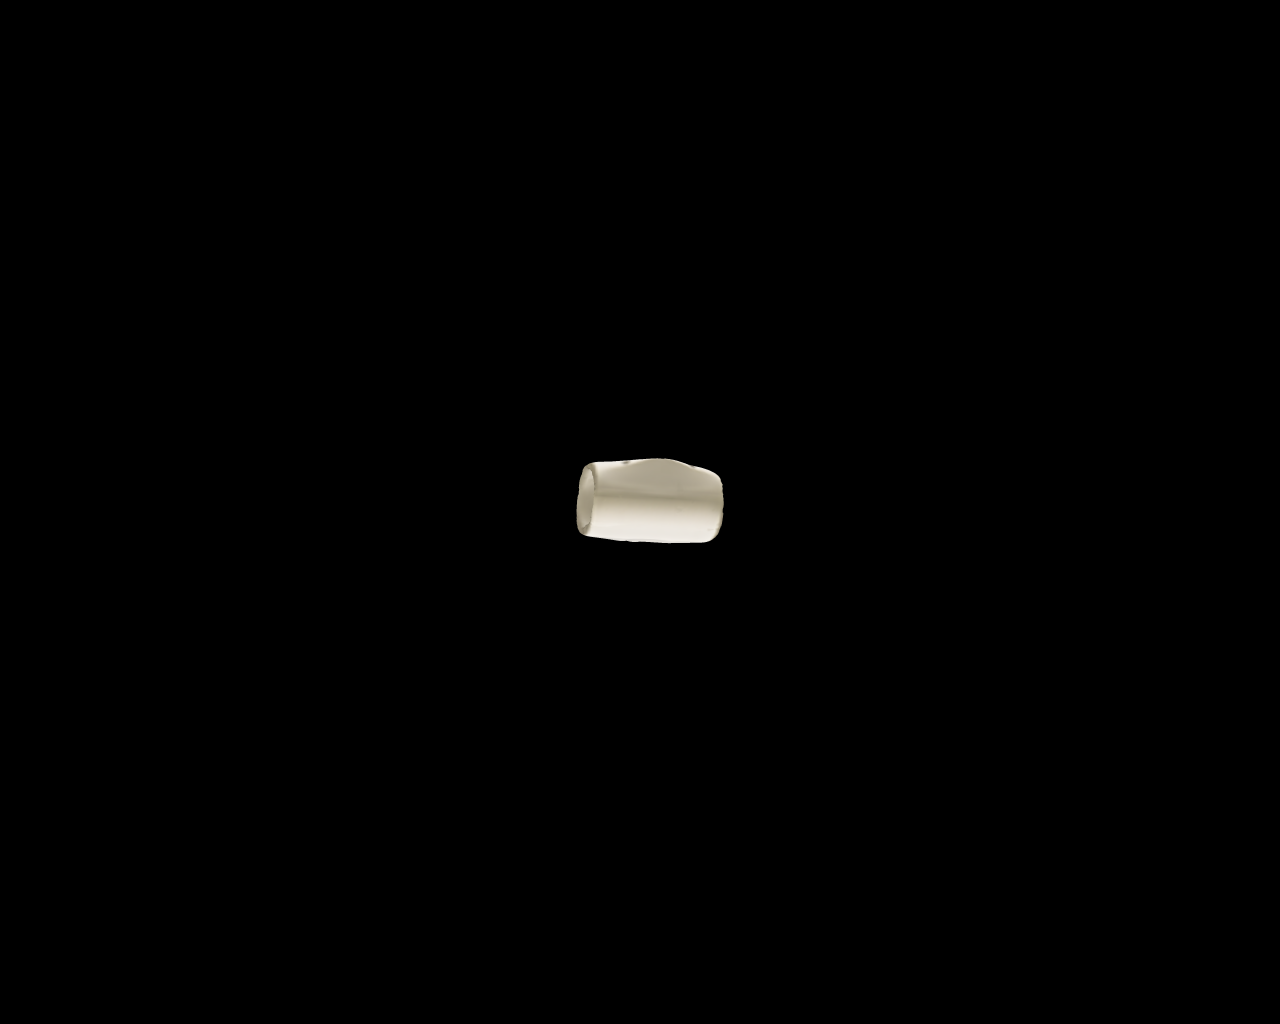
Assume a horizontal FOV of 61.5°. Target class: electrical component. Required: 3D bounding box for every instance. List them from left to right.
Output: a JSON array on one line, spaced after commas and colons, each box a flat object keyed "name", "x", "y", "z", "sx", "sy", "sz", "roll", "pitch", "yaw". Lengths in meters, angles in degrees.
[{"name": "electrical component", "x": 0.001, "y": -0.003, "z": 0.650, "sx": 0.077, "sy": 0.043, "sz": 0.079, "roll": 3, "pitch": -11, "yaw": -16}]
